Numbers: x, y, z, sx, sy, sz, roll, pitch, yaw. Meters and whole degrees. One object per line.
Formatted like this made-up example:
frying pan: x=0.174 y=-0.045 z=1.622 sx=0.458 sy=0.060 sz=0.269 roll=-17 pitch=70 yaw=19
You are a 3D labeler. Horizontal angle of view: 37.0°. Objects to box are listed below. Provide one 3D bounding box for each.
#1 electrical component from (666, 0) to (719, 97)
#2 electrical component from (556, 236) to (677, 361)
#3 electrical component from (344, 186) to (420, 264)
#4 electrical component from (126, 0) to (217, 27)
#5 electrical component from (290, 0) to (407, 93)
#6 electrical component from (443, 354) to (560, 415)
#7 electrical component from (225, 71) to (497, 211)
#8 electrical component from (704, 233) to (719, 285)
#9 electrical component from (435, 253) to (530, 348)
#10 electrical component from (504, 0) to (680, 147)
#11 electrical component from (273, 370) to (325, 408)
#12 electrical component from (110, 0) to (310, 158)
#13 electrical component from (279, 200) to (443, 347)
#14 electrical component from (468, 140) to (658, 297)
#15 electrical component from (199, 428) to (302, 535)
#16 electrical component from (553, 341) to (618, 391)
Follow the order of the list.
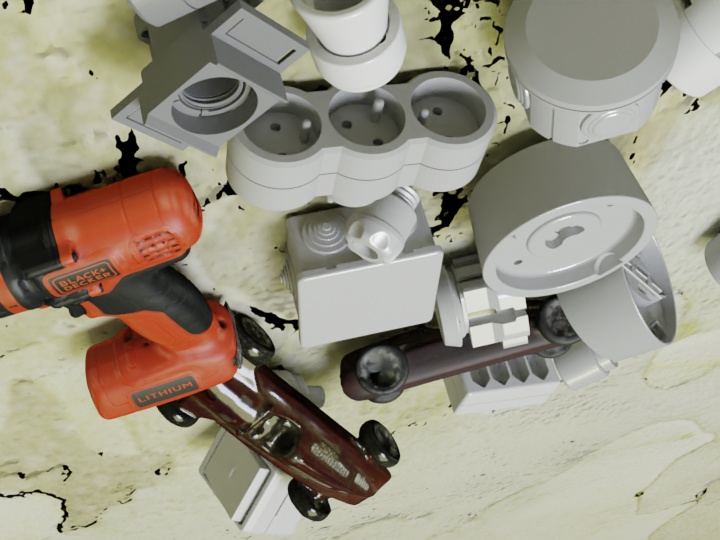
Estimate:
electrical component: x=0.177 y=-0.121 z=0.545 sx=0.055 sy=0.055 sz=0.047 roll=9 pitch=146 yaw=-37
electrical component: x=0.179 y=0.010 z=0.731 sx=0.099 sy=0.099 sz=0.064 roll=13 pitch=146 yaw=-41
electrical component: x=0.017 y=-0.036 z=0.613 sx=0.035 sy=0.061 sz=0.035 roll=25 pitch=159 yaw=10
electrical component: x=-0.072 y=-0.148 z=0.375 sx=0.074 sy=0.052 sz=0.138 roll=-22 pitch=150 yaw=10
electrical component: x=-0.004 y=-0.112 z=0.480 sx=0.045 sy=0.045 sz=0.055 roll=-18 pitch=151 yaw=3
electrical component: x=0.109 y=0.095 z=0.890 sx=0.083 sy=0.047 sz=0.075 roll=-5 pitch=149 yaw=-19
electrical component: x=-0.002 y=-0.058 z=0.566 sx=0.138 sy=0.052 sz=0.073 roll=-8 pitch=151 yaw=-15
electrical component: x=0.287 y=-0.013 z=0.787 sx=0.055 sy=0.055 sz=0.047 roll=2 pitch=150 yaw=-29
electrical component: x=0.080 y=0.020 z=0.731 sx=0.057 sy=0.058 sz=0.078 roll=-13 pitch=122 yaw=1
electrical component: x=0.110 y=-0.103 z=0.517 sx=0.080 sy=0.080 sz=0.051 roll=-17 pitch=156 yaw=1
electrical component: x=-0.057 y=0.097 z=0.817 sx=0.062 sy=0.043 sz=0.043 roll=2 pitch=146 yaw=-31
electrical component: x=-0.067 y=-0.091 z=0.465 sx=0.081 sy=0.063 sz=0.042 roll=-33 pitch=146 yaw=27
electrical component: x=0.000 y=0.000 z=0.671 sx=0.100 sy=0.048 sz=0.099 roll=-11 pitch=150 yaw=-8
electrical component: x=0.118 y=-0.037 z=0.653 sx=0.108 sy=0.060 sz=0.108 roll=-12 pitch=151 yaw=-7
electrical component: x=-0.086 y=0.159 z=0.866 sx=0.061 sy=0.096 sz=0.061 roll=17 pitch=108 yaw=-44
electrical component: x=0.198 y=0.070 z=0.899 sx=0.078 sy=0.040 sz=0.040 roll=-30 pitch=148 yaw=23
